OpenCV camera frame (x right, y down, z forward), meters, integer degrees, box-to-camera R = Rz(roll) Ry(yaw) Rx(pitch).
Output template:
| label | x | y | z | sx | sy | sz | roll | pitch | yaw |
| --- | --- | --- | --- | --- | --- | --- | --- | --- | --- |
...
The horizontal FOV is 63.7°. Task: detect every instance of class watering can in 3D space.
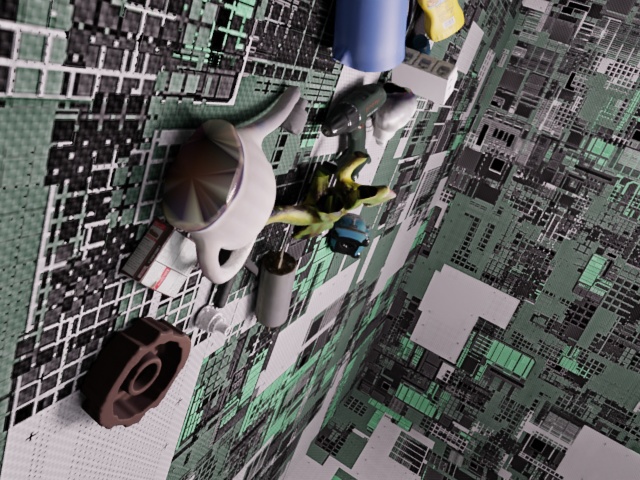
| label | x | y | z | sx | sy | sz | roll | pitch | yaw |
| --- | --- | --- | --- | --- | --- | --- | --- | --- | --- |
| watering can | -0.117 | -0.109 | 0.756 | 0.222 | 0.104 | 0.350 | 44 | 61 | -71 |

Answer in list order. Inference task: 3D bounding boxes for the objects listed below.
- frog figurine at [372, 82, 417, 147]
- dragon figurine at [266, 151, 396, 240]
| label | x | y | z | sx | sy | sz | roll | pitch | yaw |
| --- | --- | --- | --- | --- | --- | --- | --- | --- | --- |
| frog figurine | 0.176 | -0.299 | 1.279 | 0.140 | 0.123 | 0.156 | -71 | 164 | -56 |
| dragon figurine | 0.003 | -0.056 | 1.121 | 0.414 | 0.124 | 0.237 | -23 | 158 | -24 |
